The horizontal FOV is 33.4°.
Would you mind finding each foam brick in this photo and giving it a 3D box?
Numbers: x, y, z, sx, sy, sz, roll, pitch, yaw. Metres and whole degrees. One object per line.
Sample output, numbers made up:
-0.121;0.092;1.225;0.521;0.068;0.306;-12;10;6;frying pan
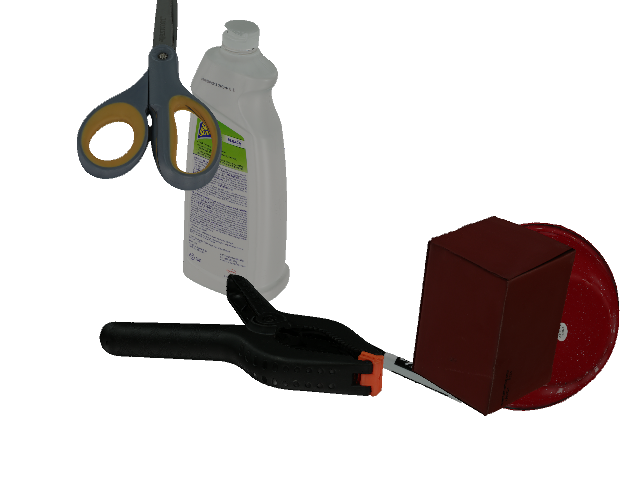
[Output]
0.083;0.035;0.524;0.052;0.078;0.051;-18;35;-38;foam brick

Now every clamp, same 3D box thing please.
-0.040;0.073;0.825;0.210;0.036;0.164;11;21;25;clamp

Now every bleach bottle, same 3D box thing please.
-0.070;-0.070;0.952;0.103;0.251;0.068;19;34;19;bleach bottle

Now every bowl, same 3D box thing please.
0.183;0.068;0.871;0.162;0.162;0.055;0;8;-14;bowl

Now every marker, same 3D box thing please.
0.095;0.136;1.113;0.121;0.020;0.020;23;5;11;marker

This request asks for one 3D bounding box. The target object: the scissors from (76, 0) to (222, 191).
-0.119;-0.106;0.686;0.096;0.202;0.016;-12;-36;-14;scissors
